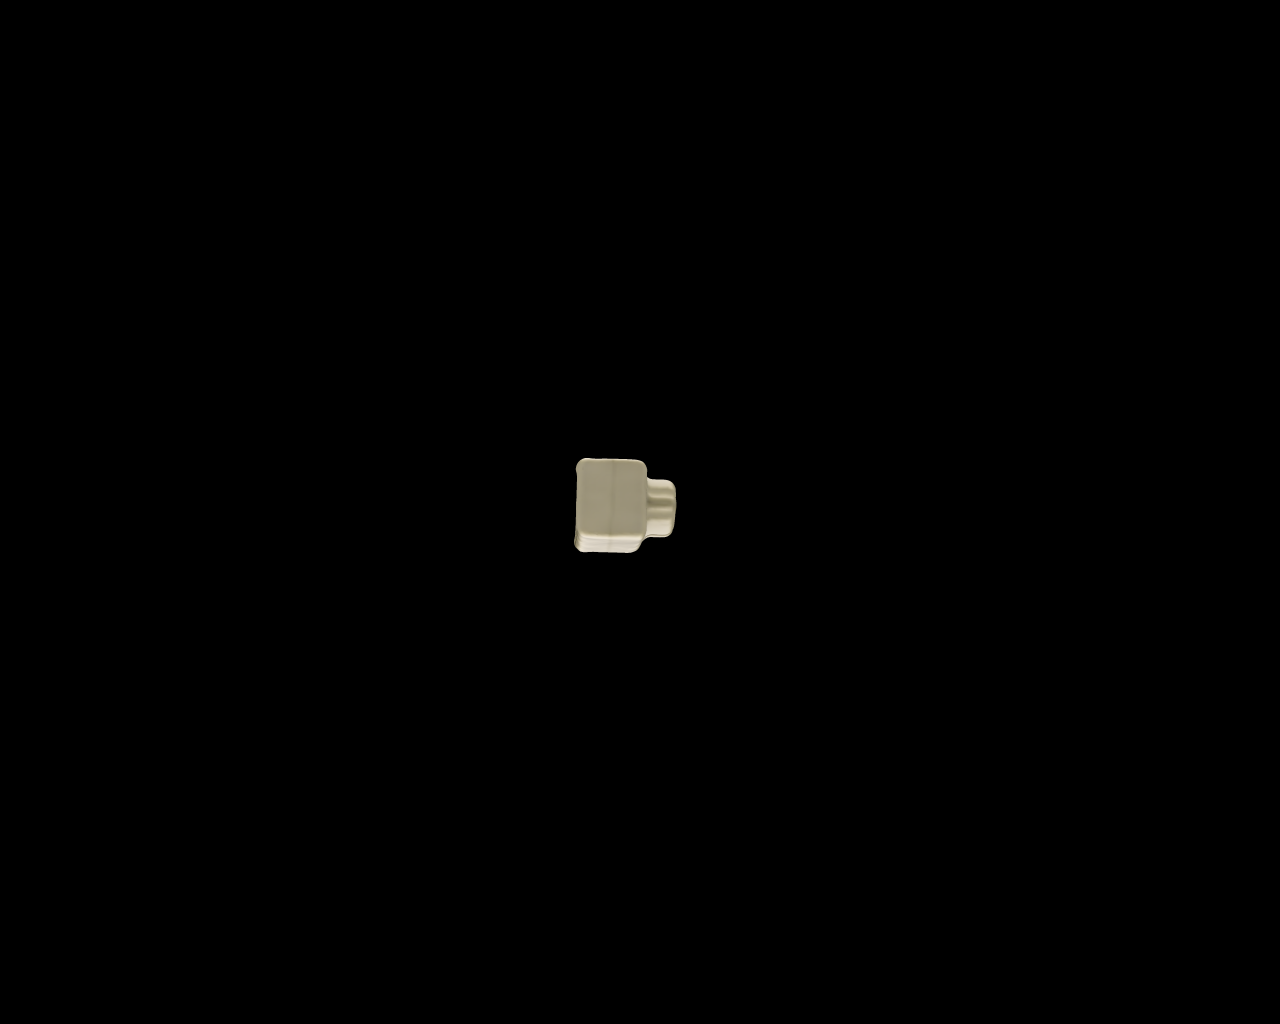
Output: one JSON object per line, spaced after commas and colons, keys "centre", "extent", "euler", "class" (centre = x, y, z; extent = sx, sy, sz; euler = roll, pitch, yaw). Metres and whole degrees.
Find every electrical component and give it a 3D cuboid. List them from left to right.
{"centre": [0.001, -0.003, 0.650], "extent": [0.077, 0.047, 0.065], "euler": [1, -11, -4], "class": "electrical component"}
